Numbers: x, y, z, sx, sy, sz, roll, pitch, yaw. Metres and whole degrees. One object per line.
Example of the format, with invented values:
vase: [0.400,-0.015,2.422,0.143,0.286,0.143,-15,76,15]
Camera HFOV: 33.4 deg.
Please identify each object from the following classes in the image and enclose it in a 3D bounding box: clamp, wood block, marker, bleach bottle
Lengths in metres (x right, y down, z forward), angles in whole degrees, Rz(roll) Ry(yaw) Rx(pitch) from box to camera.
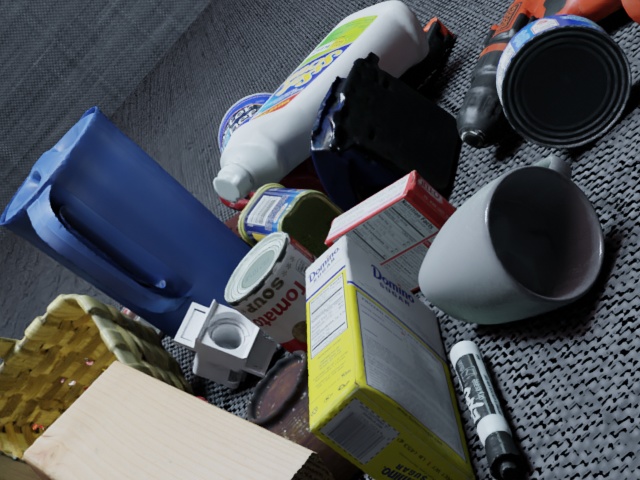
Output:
clamp: [0.066,-0.150,1.078,0.171,0.039,0.120,-50,24,-14]
wood block: [-0.078,0.157,0.647,0.206,0.090,0.090,13,52,48]
marker: [0.093,0.095,0.599,0.020,0.020,0.121,-45,20,15]
bleach bottle: [-0.005,-0.120,0.960,0.103,0.068,0.250,-8,32,47]

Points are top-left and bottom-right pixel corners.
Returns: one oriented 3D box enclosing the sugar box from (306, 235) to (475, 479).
sugar box: [0.037,0.076,0.647,0.048,0.093,0.176,-43,20,16]

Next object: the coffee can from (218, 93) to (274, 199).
coffee can: [-0.052,-0.092,1.130,0.103,0.102,0.140,-47,20,9]

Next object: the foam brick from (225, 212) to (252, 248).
foam brick: [-0.075,0.008,1.074,0.078,0.051,0.053,-31,27,43]

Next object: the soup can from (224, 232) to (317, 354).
soup can: [-0.011,0.049,0.783,0.069,0.102,0.068,-42,21,20]

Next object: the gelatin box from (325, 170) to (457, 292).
gelatin box: [0.060,-0.002,0.765,0.089,0.073,0.030,-32,25,41]

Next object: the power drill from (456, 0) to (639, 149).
power drill: [0.190,-0.159,0.792,0.188,0.057,0.184,-21,35,54]

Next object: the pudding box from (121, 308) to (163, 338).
pudding box: [-0.222,0.118,1.213,0.113,0.039,0.090,-51,19,-4]

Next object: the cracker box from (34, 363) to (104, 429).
cracker box: [-0.287,0.241,1.081,0.164,0.072,0.213,-33,25,40]

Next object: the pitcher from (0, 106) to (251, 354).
pitcher: [-0.157,0.008,0.964,0.145,0.242,0.149,-19,36,56]

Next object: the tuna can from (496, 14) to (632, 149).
tuna can: [0.162,-0.107,0.716,0.086,0.086,0.033,-43,19,20]

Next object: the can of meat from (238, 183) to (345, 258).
can of meat: [-0.006,0.001,0.864,0.057,0.102,0.084,-55,22,-11]

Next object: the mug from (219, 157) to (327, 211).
mug: [-0.036,-0.043,1.001,0.081,0.117,0.093,-103,19,-61]

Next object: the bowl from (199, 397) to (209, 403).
bowl: [-0.116,0.200,0.805,0.162,0.055,0.162,-43,20,20]
